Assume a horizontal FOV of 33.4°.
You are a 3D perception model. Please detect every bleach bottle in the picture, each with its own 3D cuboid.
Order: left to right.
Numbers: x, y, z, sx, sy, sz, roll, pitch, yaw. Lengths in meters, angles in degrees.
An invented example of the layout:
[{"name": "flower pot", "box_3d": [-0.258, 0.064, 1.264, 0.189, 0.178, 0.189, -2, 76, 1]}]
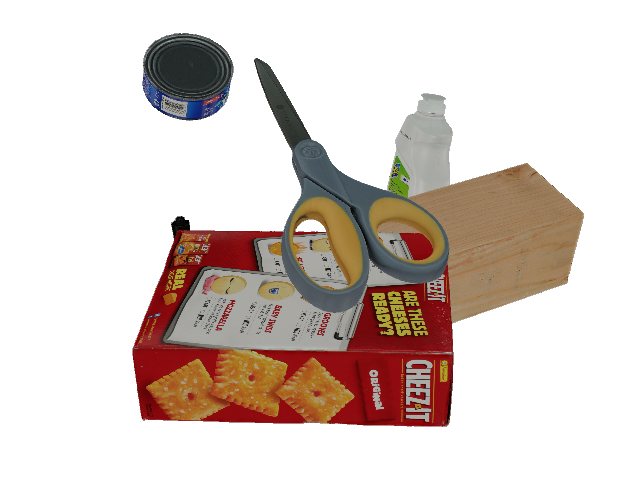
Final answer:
[{"name": "bleach bottle", "box_3d": [0.112, -0.041, 1.224, 0.068, 0.251, 0.103, 0, 22, -23]}]

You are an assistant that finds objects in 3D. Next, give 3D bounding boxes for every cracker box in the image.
[{"name": "cracker box", "box_3d": [-0.014, 0.061, 0.780, 0.214, 0.072, 0.164, 1, 30, 4]}]

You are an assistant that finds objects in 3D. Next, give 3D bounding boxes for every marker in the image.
[{"name": "marker", "box_3d": [-0.140, 0.032, 1.108, 0.020, 0.121, 0.020, -2, 24, 1]}]

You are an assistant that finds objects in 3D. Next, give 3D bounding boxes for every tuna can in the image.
[{"name": "tuna can", "box_3d": [-0.128, -0.157, 1.027, 0.086, 0.086, 0.034, 0, -34, -12]}]

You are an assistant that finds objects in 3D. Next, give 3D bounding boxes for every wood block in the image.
[{"name": "wood block", "box_3d": [0.124, 0.011, 0.978, 0.205, 0.090, 0.091, -17, 42, -22]}]

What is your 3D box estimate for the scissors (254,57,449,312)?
[{"name": "scissors", "box_3d": [0.014, -0.039, 0.591, 0.096, 0.016, 0.202, 2, 45, -8]}]
